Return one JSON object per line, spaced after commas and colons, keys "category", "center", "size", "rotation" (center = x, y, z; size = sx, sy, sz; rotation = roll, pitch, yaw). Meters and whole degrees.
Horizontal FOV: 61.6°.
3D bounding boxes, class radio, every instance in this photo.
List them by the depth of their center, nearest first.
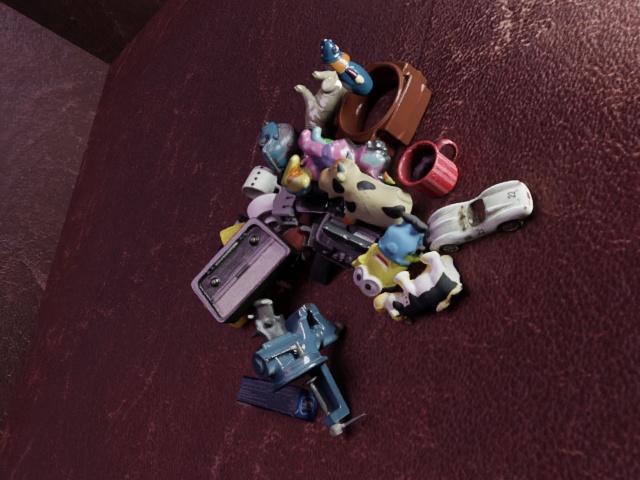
{"category": "radio", "center": [-0.171, 0.067, 1.209], "size": [0.229, 0.073, 0.131], "rotation": [-46, 72, 3]}

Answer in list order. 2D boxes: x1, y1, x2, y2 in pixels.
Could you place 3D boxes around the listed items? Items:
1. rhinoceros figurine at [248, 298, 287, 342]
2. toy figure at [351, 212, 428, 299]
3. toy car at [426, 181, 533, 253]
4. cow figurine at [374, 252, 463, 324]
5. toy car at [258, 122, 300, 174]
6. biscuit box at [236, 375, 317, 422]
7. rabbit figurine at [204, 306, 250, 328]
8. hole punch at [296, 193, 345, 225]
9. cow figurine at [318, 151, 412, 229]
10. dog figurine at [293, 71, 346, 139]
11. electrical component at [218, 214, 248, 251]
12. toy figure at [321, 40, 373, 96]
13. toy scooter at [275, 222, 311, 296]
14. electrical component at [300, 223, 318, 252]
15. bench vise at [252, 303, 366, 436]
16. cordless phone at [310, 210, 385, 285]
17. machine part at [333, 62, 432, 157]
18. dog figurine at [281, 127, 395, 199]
{"category": "rhinoceros figurine", "center": [-0.098, 0.213, 1.170], "size": [0.073, 0.112, 0.190], "rotation": [-46, 49, 25]}
{"category": "toy figure", "center": [0.137, 0.035, 1.010], "size": [0.180, 0.089, 0.082], "rotation": [-55, 35, 17]}
{"category": "toy car", "center": [0.269, -0.037, 0.935], "size": [0.202, 0.056, 0.073], "rotation": [-24, 52, 38]}
{"category": "cow figurine", "center": [0.174, 0.103, 0.959], "size": [0.167, 0.068, 0.098], "rotation": [-42, 49, 27]}
{"category": "toy car", "center": [-0.103, -0.264, 1.469], "size": [0.103, 0.109, 0.162], "rotation": [-20, 40, 14]}
{"category": "biscuit box", "center": [-0.092, 0.333, 1.134], "size": [0.203, 0.059, 0.063], "rotation": [-5, 64, 48]}
{"category": "rabbit figurine", "center": [-0.213, 0.105, 1.338], "size": [0.122, 0.162, 0.173], "rotation": [29, 63, 27]}
{"category": "hole punch", "center": [0.017, -0.095, 1.249], "size": [0.116, 0.092, 0.142], "rotation": [3, 67, 23]}
{"category": "cow figurine", "center": [0.086, -0.090, 1.049], "size": [0.085, 0.195, 0.127], "rotation": [-52, -21, -49]}
{"category": "dog figurine", "center": [0.023, -0.315, 1.360], "size": [0.172, 0.121, 0.190], "rotation": [-26, 65, 42]}
{"category": "electrical component", "center": [-0.230, -0.005, 1.495], "size": [0.119, 0.047, 0.075], "rotation": [-57, 38, 8]}
{"category": "toy figure", "center": [0.053, -0.368, 1.156], "size": [0.064, 0.154, 0.058], "rotation": [4, 70, 49]}
{"category": "toy scooter", "center": [-0.079, 0.052, 1.270], "size": [0.184, 0.075, 0.135], "rotation": [-43, 43, 28]}
{"category": "electrical component", "center": [-0.003, -0.004, 1.217], "size": [0.094, 0.021, 0.063], "rotation": [12, 74, 11]}
{"category": "bench vise", "center": [-0.010, 0.250, 1.027], "size": [0.129, 0.223, 0.240], "rotation": [-41, 73, 33]}
{"category": "cordless phone", "center": [0.048, 0.041, 1.131], "size": [0.089, 0.147, 0.184], "rotation": [-51, -17, -51]}
{"category": "machine part", "center": [0.134, -0.296, 1.215], "size": [0.201, 0.087, 0.201], "rotation": [23, 85, 52]}
{"category": "dog figurine", "center": [0.047, -0.144, 1.146], "size": [0.219, 0.108, 0.191], "rotation": [29, 108, 13]}
